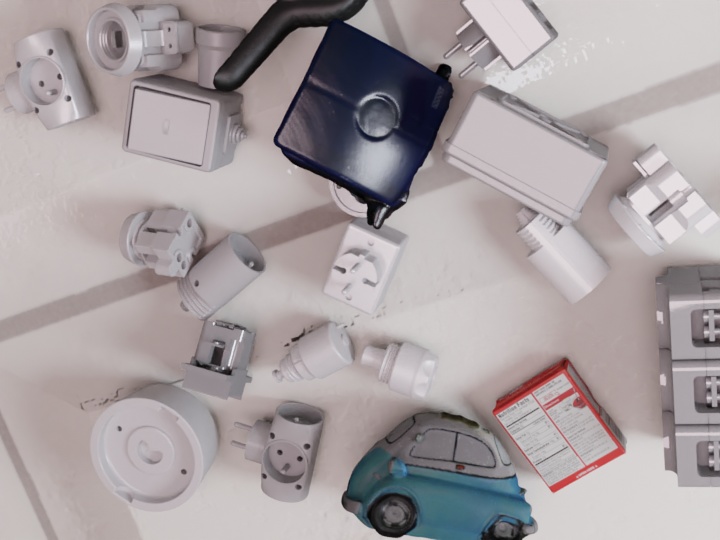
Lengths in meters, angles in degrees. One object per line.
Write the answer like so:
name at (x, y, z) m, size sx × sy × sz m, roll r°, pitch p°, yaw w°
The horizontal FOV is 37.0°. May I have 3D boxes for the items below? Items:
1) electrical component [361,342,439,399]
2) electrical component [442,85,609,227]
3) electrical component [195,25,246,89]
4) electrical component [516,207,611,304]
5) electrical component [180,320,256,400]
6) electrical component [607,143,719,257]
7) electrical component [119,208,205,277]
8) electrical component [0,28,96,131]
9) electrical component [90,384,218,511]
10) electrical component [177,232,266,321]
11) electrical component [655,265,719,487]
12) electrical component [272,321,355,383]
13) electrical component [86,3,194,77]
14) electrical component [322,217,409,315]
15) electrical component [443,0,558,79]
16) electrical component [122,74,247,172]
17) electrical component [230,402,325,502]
electrical component at (0.032, 0.081, 0.902) m, size 0.062 × 0.043 × 0.043 m, roll 18°, pitch 108°, yaw 12°
electrical component at (0.125, -0.088, 0.798) m, size 0.109 × 0.109 × 0.056 m, roll 29°, pitch 107°, yaw 6°
electrical component at (-0.114, -0.173, 0.876) m, size 0.040 × 0.040 × 0.046 m, roll 10°, pitch 112°, yaw 12°
electrical component at (0.153, -0.017, 0.844) m, size 0.043 × 0.043 × 0.081 m, roll -43°, pitch 91°, yaw 21°
electrical component at (-0.119, 0.077, 0.929) m, size 0.042 × 0.081 × 0.063 m, roll 16°, pitch 86°, yaw 10°
electrical component at (0.225, -0.047, 0.810) m, size 0.057 × 0.058 × 0.078 m, roll -41°, pitch 91°, yaw 18°
electrical component at (-0.172, -0.025, 0.921) m, size 0.055 × 0.066 × 0.048 m, roll 7°, pitch 146°, yaw 24°
electrical component at (-0.276, -0.157, 0.919) m, size 0.079 × 0.044 × 0.077 m, roll -16°, pitch 100°, yaw 18°
electrical component at (-0.180, 0.155, 0.969) m, size 0.108 × 0.060 × 0.108 m, roll 4°, pitch 105°, yaw 14°
electrical component at (-0.124, 0.009, 0.924) m, size 0.081 × 0.043 × 0.043 m, roll -39°, pitch 92°, yaw 21°
electrical component at (0.260, 0.079, 0.816) m, size 0.062 × 0.089 × 0.150 m, roll -3°, pitch 104°, yaw 16°
electrical component at (-0.041, 0.075, 0.921) m, size 0.078 × 0.040 × 0.040 m, roll -29°, pitch 96°, yaw 20°
electrical component at (-0.182, -0.186, 0.867) m, size 0.078 × 0.057 × 0.058 m, roll 8°, pitch 107°, yaw 35°
electrical component at (0.000, 0.000, 0.871) m, size 0.047 × 0.076 × 0.065 m, roll 25°, pitch 109°, yaw 7°
electrical component at (0.099, -0.177, 0.813) m, size 0.077 × 0.047 × 0.065 m, roll -38°, pitch 93°, yaw 21°
electrical component at (-0.141, -0.119, 0.885) m, size 0.096 × 0.061 × 0.061 m, roll 15°, pitch 108°, yaw 10°
electrical component at (-0.077, 0.156, 0.950) m, size 0.079 × 0.044 × 0.077 m, roll 16°, pitch 108°, yaw 11°
